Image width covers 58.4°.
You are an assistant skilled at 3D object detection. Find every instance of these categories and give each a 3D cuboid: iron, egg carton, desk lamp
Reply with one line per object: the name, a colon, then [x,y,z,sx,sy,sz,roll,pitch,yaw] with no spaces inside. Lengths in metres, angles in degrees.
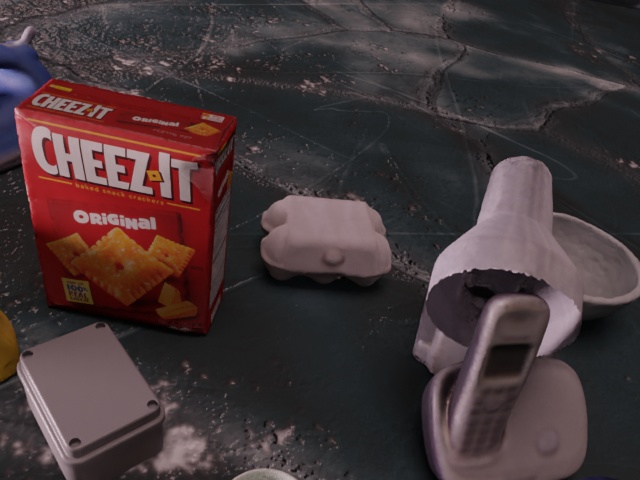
iron: [-0.425,-0.163,0.695,0.118,0.141,0.259,21,38,12]
egg carton: [0.006,0.002,0.662,0.150,0.069,0.107,4,38,-10]
desk lamp: [0.157,0.041,0.535,0.118,0.213,0.203,17,38,7]

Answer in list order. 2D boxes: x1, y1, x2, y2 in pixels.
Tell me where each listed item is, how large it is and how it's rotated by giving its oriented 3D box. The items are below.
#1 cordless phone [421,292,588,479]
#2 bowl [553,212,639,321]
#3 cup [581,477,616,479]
cordless phone: [0.166,0.118,0.464,0.148,0.185,0.094,-2,40,-18]
bowl: [0.289,0.041,0.685,0.167,0.075,0.167,8,38,-6]
cup: [0.189,0.237,0.393,0.091,0.095,0.118,30,41,22]
